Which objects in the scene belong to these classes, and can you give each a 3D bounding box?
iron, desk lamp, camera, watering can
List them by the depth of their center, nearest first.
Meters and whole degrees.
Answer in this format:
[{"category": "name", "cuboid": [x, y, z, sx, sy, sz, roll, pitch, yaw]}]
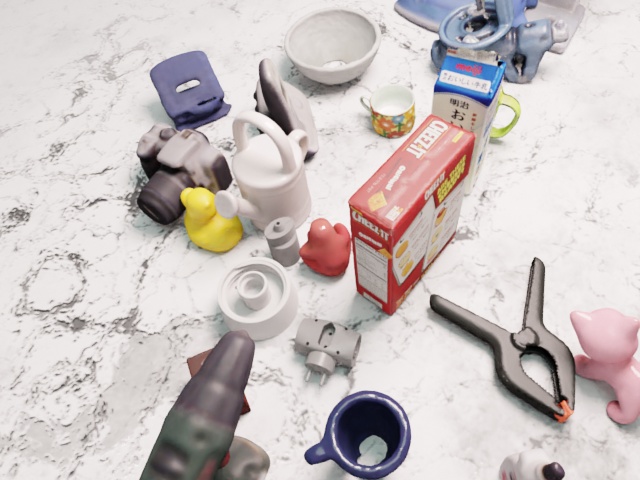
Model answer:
[{"category": "watering can", "cuboid": [-0.074, -0.095, 0.795, 0.100, 0.194, 0.173, 9, 59, 12]}, {"category": "camera", "cuboid": [-0.229, -0.102, 0.873, 0.142, 0.101, 0.137, 24, 63, 20]}, {"category": "desk lamp", "cuboid": [0.426, -0.469, 0.965, 0.117, 0.214, 0.203, 23, 63, 20]}, {"category": "iron", "cuboid": [0.254, -0.450, 1.014, 0.257, 0.142, 0.119, 16, 61, 16]}]

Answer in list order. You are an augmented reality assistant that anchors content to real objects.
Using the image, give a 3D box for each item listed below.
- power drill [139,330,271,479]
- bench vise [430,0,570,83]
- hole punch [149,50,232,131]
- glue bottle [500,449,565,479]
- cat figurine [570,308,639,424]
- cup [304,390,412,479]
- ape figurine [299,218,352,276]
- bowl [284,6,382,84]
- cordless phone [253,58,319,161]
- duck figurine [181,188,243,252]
[{"category": "power drill", "cuboid": [-0.114, 0.226, 0.588, 0.075, 0.209, 0.230, 18, 62, 17]}, {"category": "bench vise", "cuboid": [0.286, -0.364, 0.910, 0.207, 0.220, 0.121, -7, 57, 2]}, {"category": "hole punch", "cuboid": [-0.219, -0.254, 0.974, 0.109, 0.091, 0.101, -26, 59, -10]}, {"category": "glue bottle", "cuboid": [0.213, 0.241, 0.563, 0.037, 0.173, 0.078, -11, 57, 0]}, {"category": "cat figurine", "cuboid": [0.340, 0.132, 0.651, 0.067, 0.118, 0.127, -29, 59, -11]}, {"category": "cup", "cuboid": [0.043, 0.230, 0.636, 0.118, 0.095, 0.091, -20, 58, -6]}, {"category": "ape figurine", "cuboid": [0.007, 0.003, 0.785, 0.078, 0.092, 0.076, -17, 57, -4]}, {"category": "bowl", "cuboid": [0.025, -0.327, 1.003, 0.167, 0.075, 0.167, -3, 58, 5]}, {"category": "cordless phone", "cuboid": [-0.061, -0.222, 0.880, 0.094, 0.185, 0.147, -13, 57, -2]}, {"category": "duck figurine", "cuboid": [-0.162, -0.037, 0.833, 0.104, 0.086, 0.078, 36, 68, 25]}]
